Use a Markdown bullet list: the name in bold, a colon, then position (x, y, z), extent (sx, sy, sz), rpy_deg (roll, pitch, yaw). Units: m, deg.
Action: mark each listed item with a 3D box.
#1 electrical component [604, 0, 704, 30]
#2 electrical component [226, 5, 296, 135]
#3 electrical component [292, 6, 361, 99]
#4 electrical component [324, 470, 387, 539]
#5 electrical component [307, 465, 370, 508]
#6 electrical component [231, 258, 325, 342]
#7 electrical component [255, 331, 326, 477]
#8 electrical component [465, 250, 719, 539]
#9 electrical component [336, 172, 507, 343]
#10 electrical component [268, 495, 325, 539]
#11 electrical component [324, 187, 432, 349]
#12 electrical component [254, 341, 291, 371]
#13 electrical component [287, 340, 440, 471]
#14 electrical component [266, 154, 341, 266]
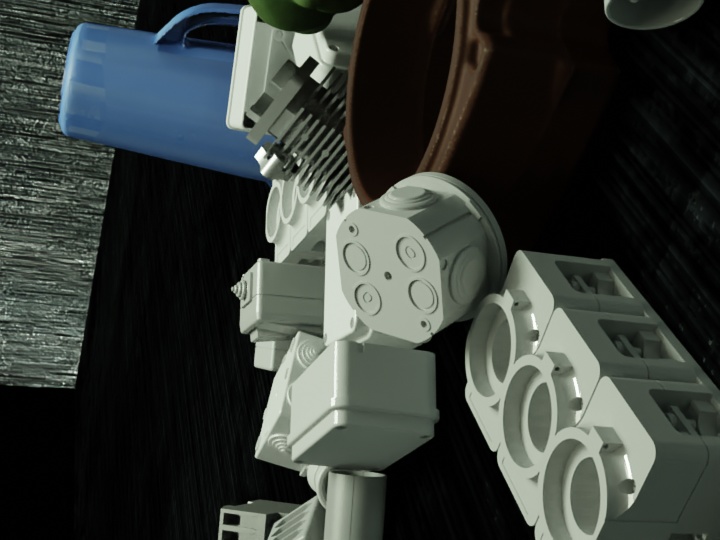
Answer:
- **electrical component**: position (0.138, -0.159, 0.475), extent (0.079, 0.044, 0.077), rpy_deg (140, 133, -64)
- **electrical component**: position (-0.054, -0.169, 0.943), extent (0.056, 0.109, 0.108), rpy_deg (-154, 71, -67)
- **electrical component**: position (-0.006, -0.173, 0.851), extent (0.113, 0.078, 0.057), rpy_deg (-104, 24, -45)
- **electrical component**: position (-0.004, 0.189, 0.784), extent (0.043, 0.043, 0.081), rpy_deg (168, 107, -70)
- **electrical component**: position (-0.019, 0.164, 0.841), extent (0.065, 0.044, 0.044), rpy_deg (174, 101, -76)
- **electrical component**: position (-0.064, 0.030, 0.926), extent (0.062, 0.096, 0.061), rpy_deg (144, 129, -65)
- **electrical component**: position (-0.049, 0.111, 0.899), extent (0.099, 0.048, 0.099), rpy_deg (119, 167, -50)
- **electrical component**: position (0.102, 0.067, 0.482), extent (0.150, 0.062, 0.089), rpy_deg (-113, 34, -55)
- **electrical component**: position (0.030, -0.006, 0.548), extent (0.080, 0.051, 0.080), rpy_deg (22, 125, 36)
- **electrical component**: position (-0.033, 0.230, 0.834), extent (0.047, 0.075, 0.083), rpy_deg (-35, 5, 9)
- **electrical component**: position (0.012, 0.001, 0.773), extent (0.078, 0.057, 0.113), rpy_deg (145, 129, -66)
- **electrical component**: position (-0.065, 0.055, 1.000), extent (0.066, 0.047, 0.076), rpy_deg (174, 101, -71)
- **electrical component**: position (0.000, 0.097, 0.747), extent (0.113, 0.078, 0.057), rpy_deg (131, 144, -59)
- **electrical component**: position (-0.031, -0.062, 0.912), extent (0.150, 0.062, 0.089), rpy_deg (140, 133, -64)
